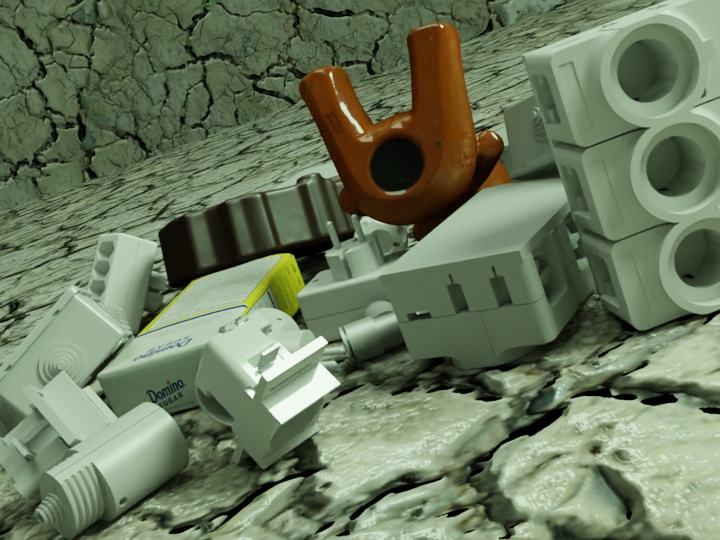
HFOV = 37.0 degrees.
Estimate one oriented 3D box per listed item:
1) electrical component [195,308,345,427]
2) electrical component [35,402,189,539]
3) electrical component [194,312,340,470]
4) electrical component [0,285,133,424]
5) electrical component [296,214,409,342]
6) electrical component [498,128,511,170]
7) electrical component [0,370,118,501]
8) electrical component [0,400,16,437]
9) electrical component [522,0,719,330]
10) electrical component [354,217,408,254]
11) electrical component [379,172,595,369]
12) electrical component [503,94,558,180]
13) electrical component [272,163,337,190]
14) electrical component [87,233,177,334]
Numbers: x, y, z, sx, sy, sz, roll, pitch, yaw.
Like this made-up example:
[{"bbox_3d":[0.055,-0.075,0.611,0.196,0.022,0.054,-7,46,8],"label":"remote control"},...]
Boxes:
[{"bbox_3d":[-0.049,0.056,0.647,0.079,0.043,0.077,-6,20,17],"label":"electrical component"},{"bbox_3d":[-0.135,0.108,0.566,0.043,0.043,0.081,-5,20,47],"label":"electrical component"},{"bbox_3d":[-0.051,0.060,0.561,0.042,0.064,0.081,-32,-23,-38],"label":"electrical component"},{"bbox_3d":[-0.202,0.061,0.736,0.099,0.048,0.100,-51,4,-8],"label":"electrical component"},{"bbox_3d":[0.000,0.000,0.722,0.083,0.075,0.047,-14,15,24],"label":"electrical component"},{"bbox_3d":[0.155,-0.103,0.951,0.080,0.051,0.080,-19,14,5],"label":"electrical component"},{"bbox_3d":[-0.172,0.097,0.608,0.064,0.042,0.081,-42,-17,-8],"label":"electrical component"},{"bbox_3d":[-0.294,0.106,0.785,0.080,0.051,0.080,-19,14,5],"label":"electrical component"},{"bbox_3d":[0.155,-0.055,0.558,0.089,0.150,0.061,-21,12,-3],"label":"electrical component"},{"bbox_3d":[0.018,-0.028,0.874,0.043,0.043,0.062,-18,12,7],"label":"electrical component"},{"bbox_3d":[0.092,-0.004,0.636,0.089,0.061,0.150,-11,17,34],"label":"electrical component"},{"bbox_3d":[0.151,-0.092,0.688,0.100,0.048,0.100,-3,-9,-29],"label":"electrical component"},{"bbox_3d":[-0.005,-0.069,1.023,0.150,0.061,0.089,-11,16,33],"label":"electrical component"},{"bbox_3d":[-0.200,0.017,0.967,0.076,0.083,0.047,17,-10,-35],"label":"electrical component"}]
